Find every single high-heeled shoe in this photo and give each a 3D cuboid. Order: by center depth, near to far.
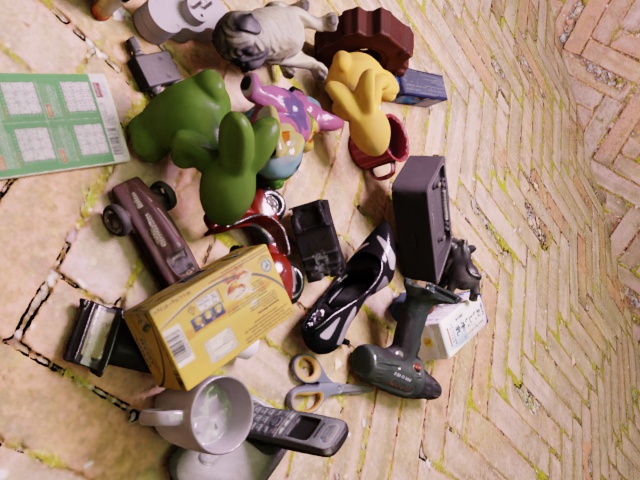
[{"bbox_3d":[0.043,0.062,0.847,0.145,0.086,0.248,38,67,-54],"label":"high-heeled shoe"}]

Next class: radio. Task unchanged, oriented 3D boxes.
[{"bbox_3d":[0.199,-0.041,1.023,0.131,0.073,0.229,-57,145,-41],"label":"radio"}]

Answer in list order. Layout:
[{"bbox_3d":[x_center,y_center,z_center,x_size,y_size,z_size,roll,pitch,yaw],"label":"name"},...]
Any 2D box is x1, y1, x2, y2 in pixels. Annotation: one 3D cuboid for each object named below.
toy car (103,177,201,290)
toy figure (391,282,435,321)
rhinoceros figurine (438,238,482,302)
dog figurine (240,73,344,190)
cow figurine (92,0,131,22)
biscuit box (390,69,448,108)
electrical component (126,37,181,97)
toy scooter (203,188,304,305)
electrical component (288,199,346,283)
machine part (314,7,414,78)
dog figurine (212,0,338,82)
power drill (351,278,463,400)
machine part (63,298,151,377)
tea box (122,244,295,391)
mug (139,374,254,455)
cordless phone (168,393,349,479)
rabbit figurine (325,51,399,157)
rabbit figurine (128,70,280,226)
[{"bbox_3d":[-0.180,0.019,0.646,0.089,0.053,0.202,-37,108,-45],"label":"toy car"},{"bbox_3d":[0.188,0.120,1.035,0.154,0.058,0.064,-12,96,-55],"label":"toy figure"},{"bbox_3d":[0.289,0.054,1.127,0.190,0.073,0.112,-75,166,-69],"label":"rhinoceros figurine"},{"bbox_3d":[-0.045,-0.155,0.802,0.219,0.108,0.191,3,59,-52],"label":"dog figurine"},{"bbox_3d":[-0.216,-0.367,0.659,0.085,0.127,0.195,49,49,-32],"label":"cow figurine"},{"bbox_3d":[0.208,-0.336,1.189,0.202,0.059,0.062,-11,89,-50],"label":"biscuit box"},{"bbox_3d":[-0.213,-0.221,0.700,0.063,0.021,0.094,-39,107,-48],"label":"electrical component"},{"bbox_3d":[-0.094,0.014,0.728,0.135,0.075,0.184,0,76,-50],"label":"toy scooter"},{"bbox_3d":[-0.002,-0.002,0.812,0.134,0.058,0.114,-51,127,-84],"label":"electrical component"},{"bbox_3d":[0.078,-0.338,0.960,0.179,0.179,0.056,17,70,-45],"label":"machine part"},{"bbox_3d":[-0.094,-0.302,0.783,0.190,0.173,0.121,-9,111,-42],"label":"dog figurine"},{"bbox_3d":[0.167,0.176,0.936,0.232,0.086,0.207,19,101,-37],"label":"power drill"},{"bbox_3d":[-0.209,0.118,0.595,0.138,0.039,0.084,28,50,-39],"label":"machine part"},{"bbox_3d":[-0.120,0.082,0.611,0.169,0.068,0.098,-30,103,-43],"label":"tea box"},{"bbox_3d":[-0.146,0.193,0.590,0.109,0.107,0.080,2,77,-45],"label":"mug"},{"bbox_3d":[-0.064,0.248,0.609,0.146,0.184,0.088,-41,115,-47],"label":"cordless phone"},{"bbox_3d":[0.077,-0.229,0.908,0.162,0.122,0.173,46,31,-67],"label":"rabbit figurine"},{"bbox_3d":[-0.122,-0.107,0.659,0.121,0.159,0.170,-20,83,-59],"label":"rabbit figurine"}]
